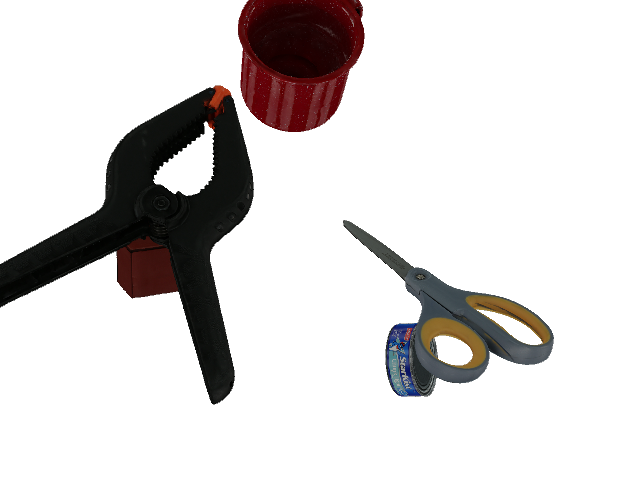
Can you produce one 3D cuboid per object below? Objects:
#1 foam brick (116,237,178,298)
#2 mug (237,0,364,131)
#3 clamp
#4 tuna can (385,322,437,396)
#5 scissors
[{"bbox_3d":[-0.161,0.020,1.073,0.078,0.051,0.053,-8,21,-25],"label":"foam brick"},{"bbox_3d":[-0.011,-0.144,0.818,0.093,0.117,0.081,39,-24,11],"label":"mug"},{"bbox_3d":[-0.092,-0.006,0.665,0.164,0.209,0.036,27,-29,6],"label":"clamp"},{"bbox_3d":[0.105,0.137,1.230,0.034,0.086,0.086,-5,-2,26],"label":"tuna can"},{"bbox_3d":[0.061,0.040,0.724,0.202,0.016,0.096,26,41,35],"label":"scissors"}]
